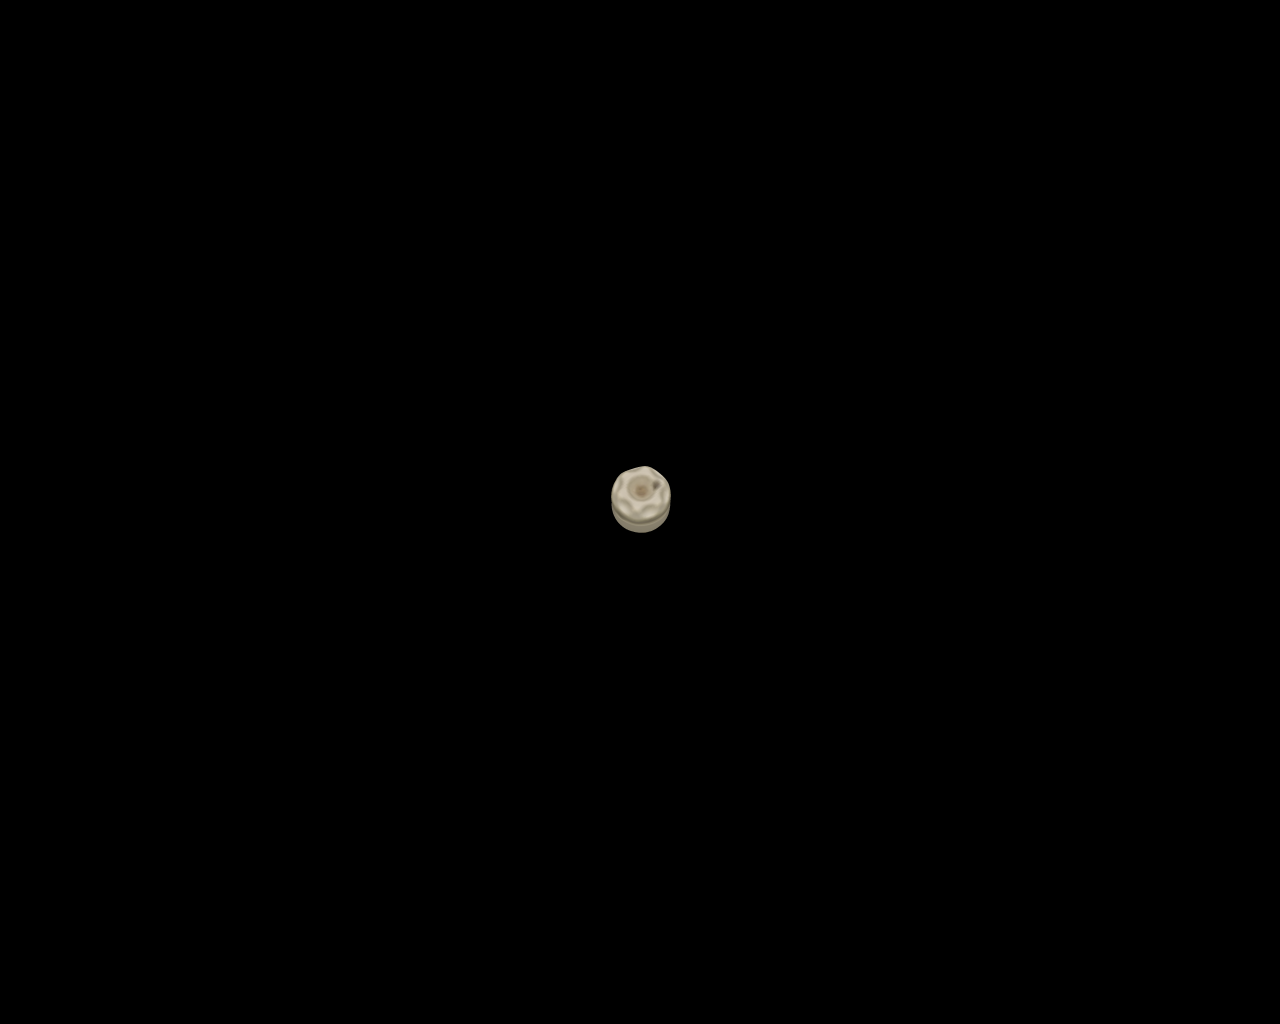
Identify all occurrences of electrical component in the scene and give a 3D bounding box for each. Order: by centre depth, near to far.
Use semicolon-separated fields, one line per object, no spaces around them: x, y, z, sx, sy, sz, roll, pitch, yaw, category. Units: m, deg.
0.001;-0.003;0.650;0.035;0.035;0.061;0;-22;0;electrical component
